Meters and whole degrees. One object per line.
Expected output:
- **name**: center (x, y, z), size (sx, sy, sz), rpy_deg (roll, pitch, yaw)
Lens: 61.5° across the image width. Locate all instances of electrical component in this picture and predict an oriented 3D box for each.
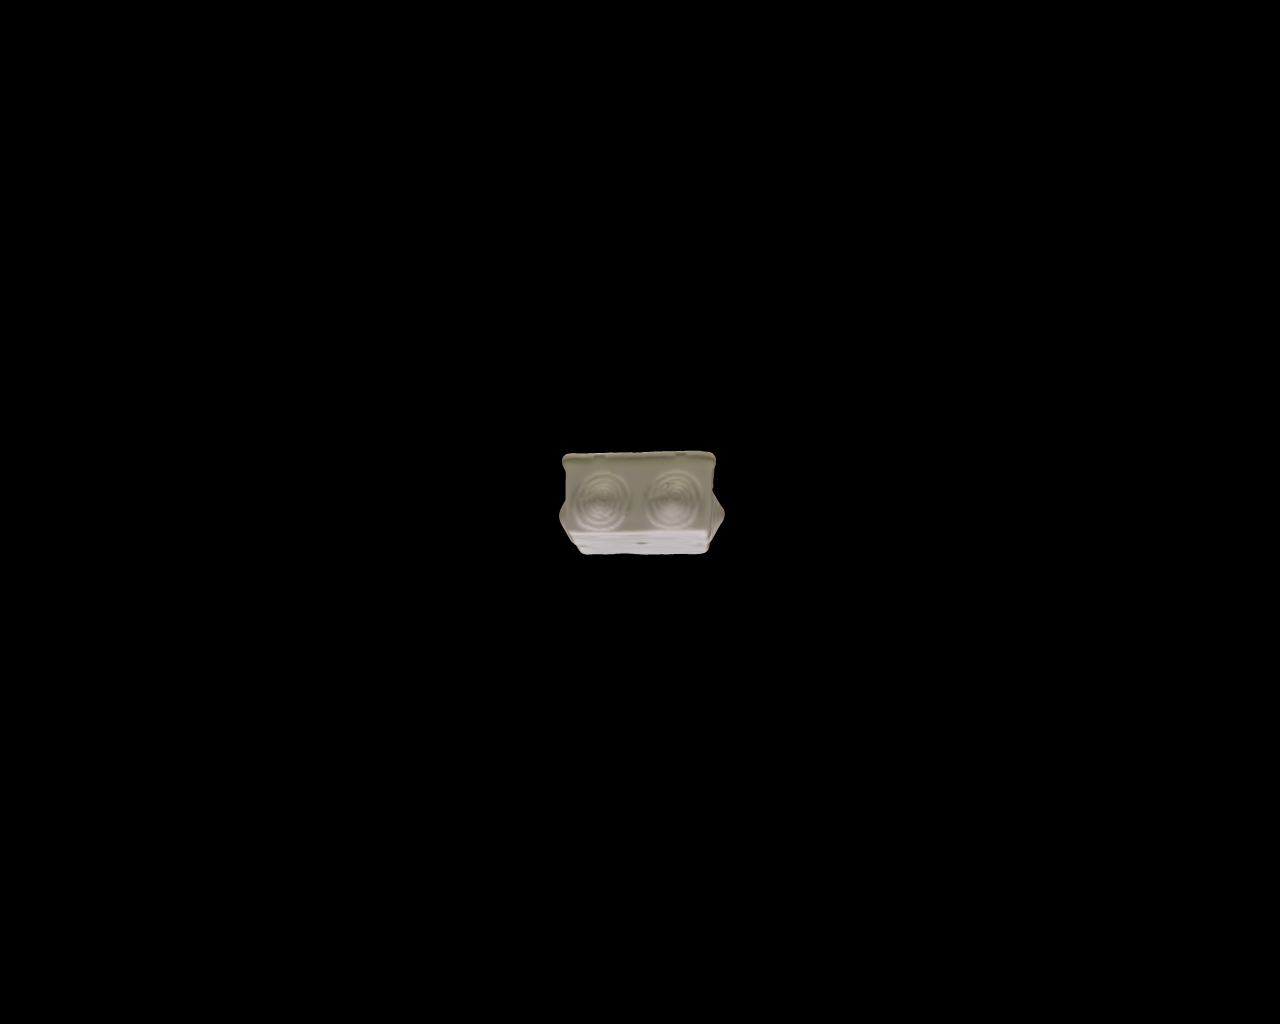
- **electrical component**: center (0.001, -0.003, 0.650), size (0.100, 0.048, 0.099), rpy_deg (0, -11, 2)
